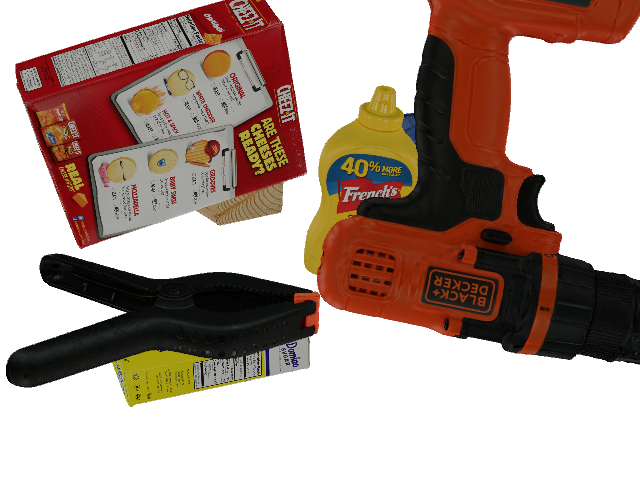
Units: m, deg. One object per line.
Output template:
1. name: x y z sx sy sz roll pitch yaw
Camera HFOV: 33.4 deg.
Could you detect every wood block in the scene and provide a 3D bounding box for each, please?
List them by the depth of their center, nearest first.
1. wood block: -0.137 -0.098 1.277 0.090 0.090 0.206 -13 27 -33

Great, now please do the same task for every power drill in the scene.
1. power drill: 0.103 -0.039 0.513 0.184 0.188 0.057 11 3 -2

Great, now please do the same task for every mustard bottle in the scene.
1. mustard bottle: 0.044 -0.053 0.999 0.096 0.192 0.058 9 28 -3

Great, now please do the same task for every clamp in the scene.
1. clamp: -0.108 0.046 0.744 0.209 0.036 0.164 -3 25 -12

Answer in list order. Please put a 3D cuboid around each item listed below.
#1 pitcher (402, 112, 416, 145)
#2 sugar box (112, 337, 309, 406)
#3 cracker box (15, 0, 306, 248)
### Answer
1. pitcher: 0.137 -0.028 1.283 0.149 0.243 0.145 -1 24 6
2. sugar box: -0.107 0.097 1.009 0.176 0.048 0.093 -13 33 -16
3. cracker box: -0.130 -0.102 0.904 0.213 0.164 0.072 -20 46 -11
